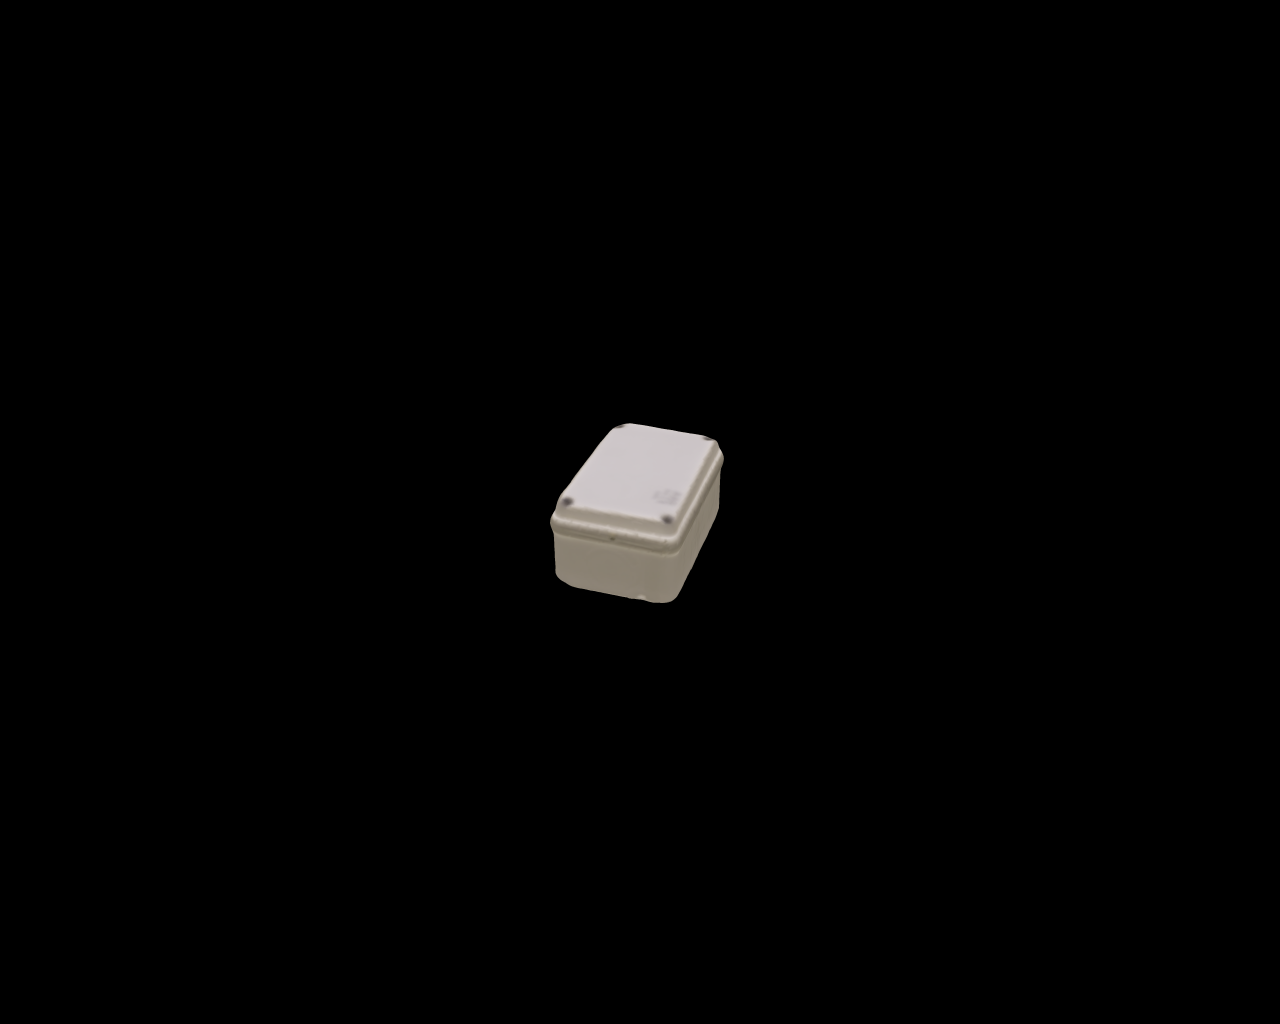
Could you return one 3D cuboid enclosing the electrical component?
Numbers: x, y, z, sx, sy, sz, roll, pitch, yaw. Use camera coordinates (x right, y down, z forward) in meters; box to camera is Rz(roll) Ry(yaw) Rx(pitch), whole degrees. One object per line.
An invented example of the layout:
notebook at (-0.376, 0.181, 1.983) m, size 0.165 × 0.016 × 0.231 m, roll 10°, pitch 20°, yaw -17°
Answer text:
electrical component at (0.001, -0.003, 0.650) m, size 0.078 × 0.057 × 0.113 m, roll 10°, pitch 35°, yaw 15°
